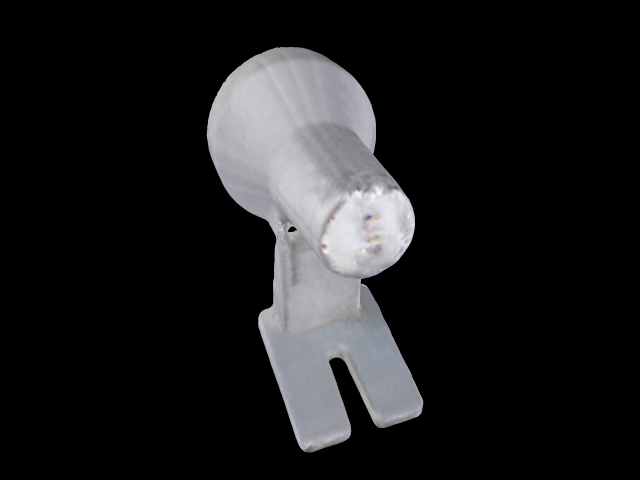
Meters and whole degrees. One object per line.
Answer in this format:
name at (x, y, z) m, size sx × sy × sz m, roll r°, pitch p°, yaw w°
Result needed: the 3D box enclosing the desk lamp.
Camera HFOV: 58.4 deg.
desk lamp at (0.004, 0.001, 0.400) m, size 0.118 × 0.214 × 0.203 m, roll -16°, pitch 50°, yaw -13°
